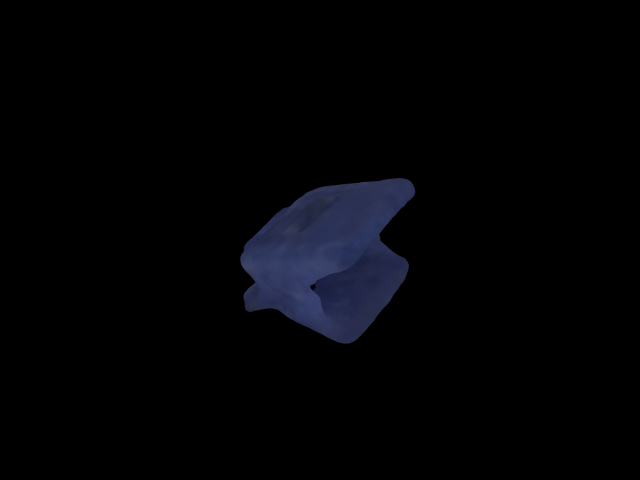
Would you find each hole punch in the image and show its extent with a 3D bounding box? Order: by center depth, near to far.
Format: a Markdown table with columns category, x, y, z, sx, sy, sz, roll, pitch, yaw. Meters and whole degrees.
| category | x | y | z | sx | sy | sz | roll | pitch | yaw |
| --- | --- | --- | --- | --- | --- | --- | --- | --- | --- |
| hole punch | 0.004 | 0.001 | 0.400 | 0.100 | 0.091 | 0.109 | 22 | 45 | 24 |
